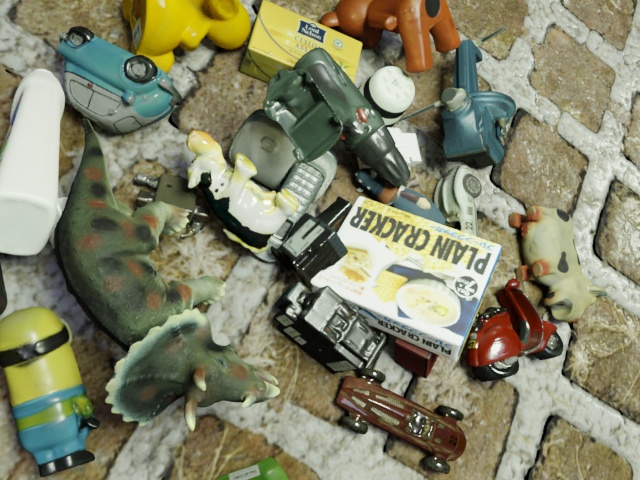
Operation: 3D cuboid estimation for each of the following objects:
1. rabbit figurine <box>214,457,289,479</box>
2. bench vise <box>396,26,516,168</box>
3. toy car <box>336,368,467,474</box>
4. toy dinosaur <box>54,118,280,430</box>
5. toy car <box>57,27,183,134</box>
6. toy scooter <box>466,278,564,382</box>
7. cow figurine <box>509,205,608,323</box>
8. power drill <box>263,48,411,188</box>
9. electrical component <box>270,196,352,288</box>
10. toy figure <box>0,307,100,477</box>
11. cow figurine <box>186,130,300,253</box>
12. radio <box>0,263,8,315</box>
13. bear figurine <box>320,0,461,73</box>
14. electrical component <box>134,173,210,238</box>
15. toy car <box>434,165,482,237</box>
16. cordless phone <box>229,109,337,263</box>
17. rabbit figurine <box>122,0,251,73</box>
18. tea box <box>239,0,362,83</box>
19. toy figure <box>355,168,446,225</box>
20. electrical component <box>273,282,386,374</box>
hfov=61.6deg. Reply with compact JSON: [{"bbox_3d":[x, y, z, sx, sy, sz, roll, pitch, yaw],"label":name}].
[{"bbox_3d":[-0.083,0.363,0.599,0.159,0.121,0.170,-16,96,-21],"label":"rabbit figurine"},{"bbox_3d":[0.241,-0.230,0.872,0.223,0.129,0.240,19,67,-43],"label":"bench vise"},{"bbox_3d":[0.117,0.248,0.744,0.202,0.053,0.089,30,69,-12],"label":"toy car"},{"bbox_3d":[-0.212,0.035,0.586,0.131,0.192,0.405,-38,88,12],"label":"toy dinosaur"},{"bbox_3d":[-0.269,-0.194,0.695,0.162,0.109,0.103,26,84,-4],"label":"toy car"},{"bbox_3d":[0.291,0.134,0.833,0.184,0.075,0.135,-12,80,-27],"label":"toy scooter"},{"bbox_3d":[0.399,0.041,0.901,0.127,0.085,0.195,0,74,-15],"label":"cow figurine"},{"bbox_3d":[0.029,-0.154,0.710,0.232,0.086,0.207,56,33,3],"label":"power drill"},{"bbox_3d":[-0.001,-0.002,0.725,0.119,0.075,0.047,-46,133,-13],"label":"electrical component"},{"bbox_3d":[-0.296,0.161,0.584,0.082,0.089,0.180,-12,77,-31],"label":"toy figure"},{"bbox_3d":[-0.116,-0.062,0.693,0.167,0.068,0.098,38,101,-9],"label":"cow figurine"},{"bbox_3d":[-0.436,-0.011,0.588,0.131,0.073,0.229,-12,80,-24],"label":"radio"},{"bbox_3d":[0.106,-0.342,0.865,0.120,0.196,0.131,-43,123,-31],"label":"bear figurine"},{"bbox_3d":[-0.198,-0.045,0.711,0.102,0.045,0.078,10,43,-21],"label":"electrical component"},{"bbox_3d":[0.218,-0.021,0.849,0.056,0.073,0.201,5,73,-21],"label":"toy car"},{"bbox_3d":[-0.075,-0.073,0.755,0.146,0.089,0.184,29,85,-12],"label":"cordless phone"},{"bbox_3d":[-0.172,-0.321,0.753,0.173,0.162,0.122,0,62,-36],"label":"rabbit figurine"},{"bbox_3d":[-0.028,-0.283,0.832,0.169,0.068,0.098,16,70,-16],"label":"tea box"},{"bbox_3d":[0.122,-0.062,0.831,0.154,0.064,0.058,39,29,-2],"label":"toy figure"},{"bbox_3d":[0.004,0.113,0.703,0.134,0.115,0.058,41,62,-8],"label":"electrical component"}]
